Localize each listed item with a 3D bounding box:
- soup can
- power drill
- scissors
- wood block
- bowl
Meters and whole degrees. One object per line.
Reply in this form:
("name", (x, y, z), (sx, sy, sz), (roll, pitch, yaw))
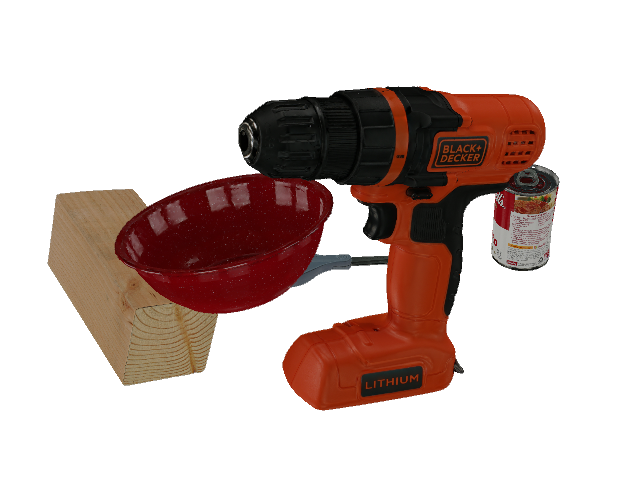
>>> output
("soup can", (0.228, -0.026, 1.193), (0.068, 0.102, 0.068), (-1, 33, 1))
("power drill", (0.031, 0.004, 0.602), (0.184, 0.188, 0.057), (-4, 31, -27))
("scissors", (0.015, 0.031, 1.174), (0.202, 0.016, 0.096), (4, 23, 5))
("wood block", (-0.191, 0.039, 1.063), (0.090, 0.091, 0.206), (-6, 35, -34))
("bowl", (-0.065, 0.007, 0.782), (0.162, 0.055, 0.162), (-10, 25, 5))
